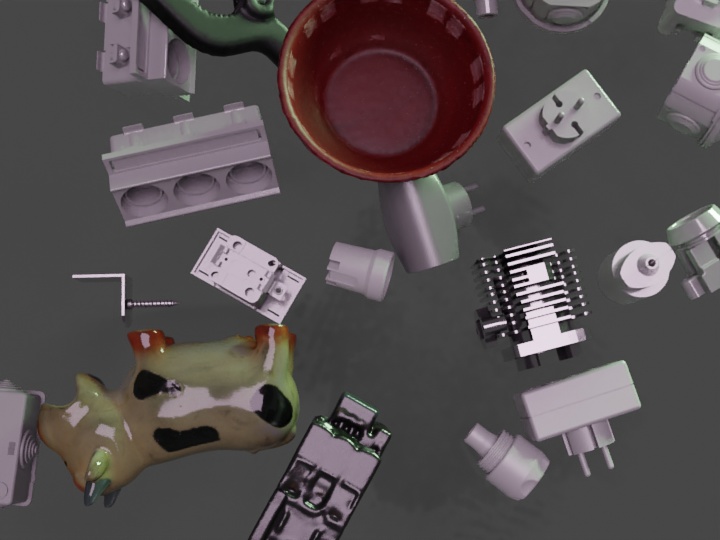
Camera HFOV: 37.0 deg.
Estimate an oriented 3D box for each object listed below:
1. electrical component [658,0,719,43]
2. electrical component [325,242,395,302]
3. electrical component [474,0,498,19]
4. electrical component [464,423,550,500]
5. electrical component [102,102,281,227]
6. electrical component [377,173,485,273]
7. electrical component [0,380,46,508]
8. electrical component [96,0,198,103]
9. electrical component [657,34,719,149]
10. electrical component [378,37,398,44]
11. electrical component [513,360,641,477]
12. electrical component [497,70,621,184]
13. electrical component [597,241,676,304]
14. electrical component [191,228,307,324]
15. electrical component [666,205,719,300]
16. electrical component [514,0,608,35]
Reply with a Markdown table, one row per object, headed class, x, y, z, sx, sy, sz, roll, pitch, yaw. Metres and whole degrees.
| class | x | y | z | sx | sy | sz | roll | pitch | yaw |
| --- | --- | --- | --- | --- | --- | --- | --- | --- | --- |
| electrical component | 0.283 | -0.232 | 0.863 | 0.050 | 0.055 | 0.089 | 20 | 83 | 3 |
| electrical component | 0.000 | 0.000 | 0.839 | 0.046 | 0.040 | 0.040 | 15 | 82 | 7 |
| electrical component | 0.100 | -0.235 | 0.870 | 0.048 | 0.048 | 0.062 | -5 | 89 | -1 |
| electrical component | 0.109 | 0.142 | 0.818 | 0.062 | 0.043 | 0.043 | 37 | 84 | 6 |
| electrical component | -0.129 | -0.083 | 0.834 | 0.121 | 0.078 | 0.063 | -13 | 53 | -2 |
| electrical component | 0.061 | -0.046 | 0.842 | 0.079 | 0.043 | 0.077 | -19 | 95 | -20 |
| electrical component | -0.293 | 0.131 | 0.815 | 0.100 | 0.048 | 0.099 | 5 | 81 | -1 |
| electrical component | -0.167 | -0.201 | 0.852 | 0.063 | 0.079 | 0.121 | -2 | 82 | 22 |
| electrical component | 0.273 | -0.140 | 0.839 | 0.051 | 0.080 | 0.080 | 30 | 83 | 9 |
| electrical component | 0.043 | -0.200 | 0.864 | 0.055 | 0.048 | 0.066 | -4 | 82 | 7 |
| electrical component | 0.170 | 0.118 | 0.819 | 0.083 | 0.047 | 0.075 | -18 | 82 | -2 |
| electrical component | 0.158 | -0.116 | 0.837 | 0.083 | 0.075 | 0.047 | -35 | 84 | -5 |
| electrical component | 0.211 | 0.000 | 0.818 | 0.043 | 0.081 | 0.043 | 0 | 82 | 0 |
| electrical component | -0.087 | 0.003 | 0.826 | 0.081 | 0.064 | 0.042 | 29 | 82 | 4 |
| electrical component | 0.272 | -0.017 | 0.840 | 0.066 | 0.048 | 0.055 | -31 | 91 | -4 |
| electrical component | 0.165 | -0.235 | 0.865 | 0.080 | 0.051 | 0.080 | 0 | 82 | 0 |
